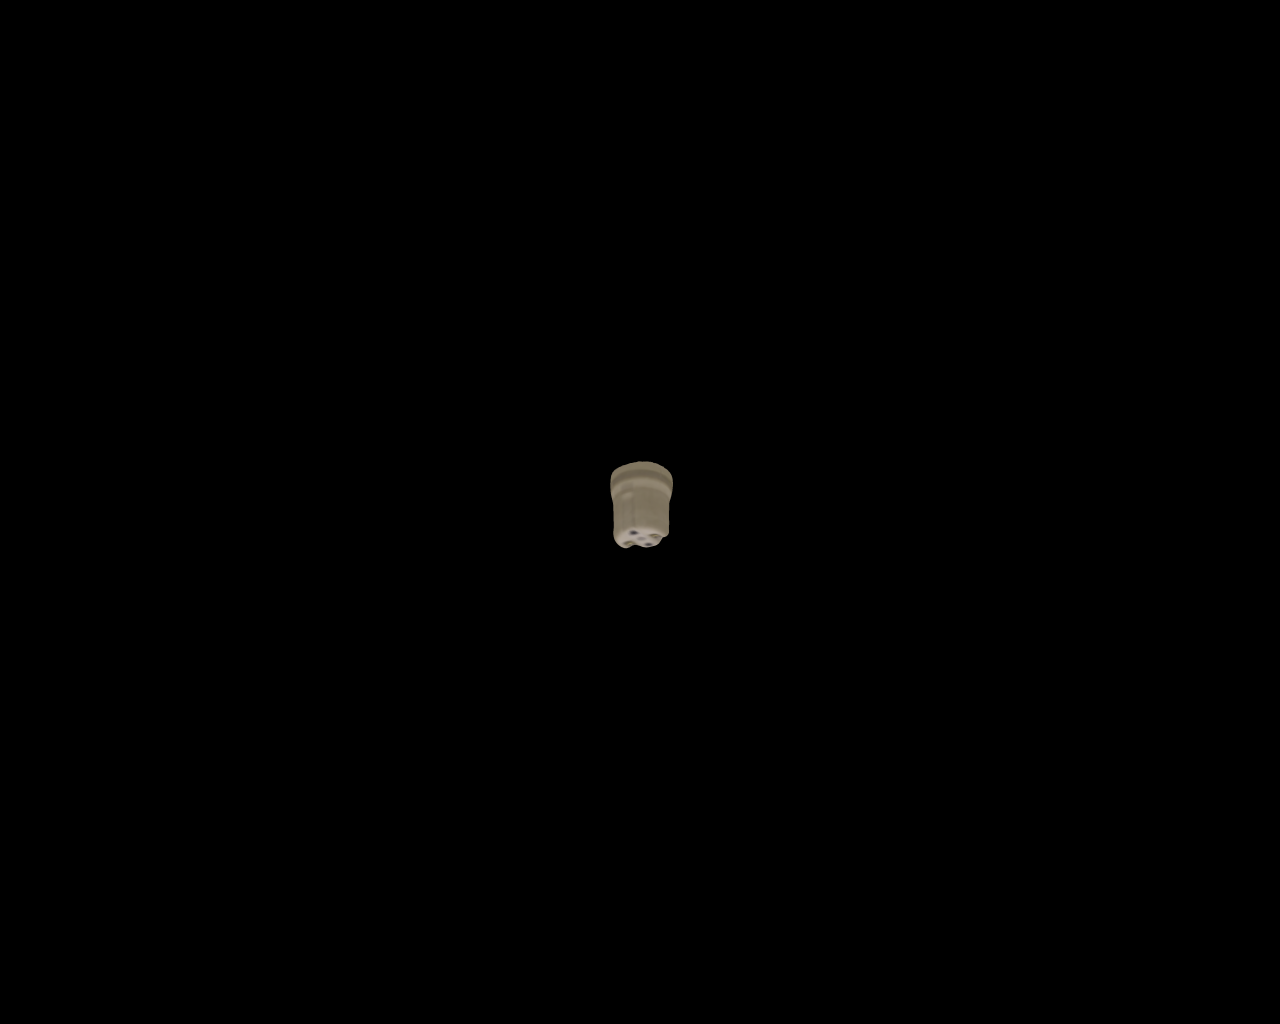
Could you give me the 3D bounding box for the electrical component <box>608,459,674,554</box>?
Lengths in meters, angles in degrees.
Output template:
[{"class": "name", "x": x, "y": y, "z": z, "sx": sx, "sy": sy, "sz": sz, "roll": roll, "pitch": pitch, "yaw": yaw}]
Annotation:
[{"class": "electrical component", "x": 0.001, "y": -0.003, "z": 0.650, "sx": 0.040, "sy": 0.046, "sz": 0.040, "roll": 0, "pitch": -32, "yaw": 0}]
